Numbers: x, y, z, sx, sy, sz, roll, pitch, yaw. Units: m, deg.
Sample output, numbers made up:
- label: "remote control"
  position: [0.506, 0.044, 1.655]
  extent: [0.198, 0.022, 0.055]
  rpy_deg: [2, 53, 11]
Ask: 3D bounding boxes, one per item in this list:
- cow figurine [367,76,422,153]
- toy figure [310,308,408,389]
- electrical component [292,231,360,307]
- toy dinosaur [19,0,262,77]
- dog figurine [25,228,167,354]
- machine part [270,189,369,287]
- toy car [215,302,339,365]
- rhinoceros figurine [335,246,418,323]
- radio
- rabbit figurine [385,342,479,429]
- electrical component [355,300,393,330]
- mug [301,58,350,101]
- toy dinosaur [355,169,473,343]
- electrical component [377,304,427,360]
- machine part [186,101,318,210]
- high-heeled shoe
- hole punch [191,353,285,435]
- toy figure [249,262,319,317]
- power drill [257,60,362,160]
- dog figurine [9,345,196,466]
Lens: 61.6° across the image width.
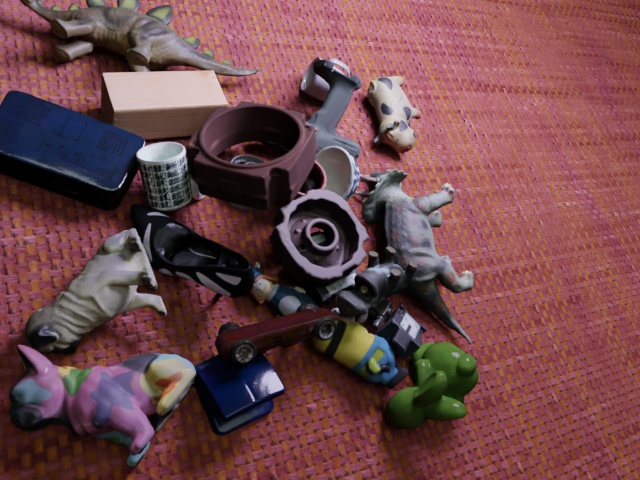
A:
- label: "cow figurine"
  position: [0.167, -0.291, 1.249]
  extent: [0.127, 0.085, 0.195]
  rpy_deg: [-8, 70, -35]
- label: "toy figure"
  position: [0.065, 0.193, 0.941]
  extent: [0.180, 0.082, 0.089]
  rpy_deg: [42, 54, -2]
- label: "electrical component"
  position: [0.007, 0.049, 1.005]
  extent: [0.115, 0.058, 0.134]
  rpy_deg: [-20, 73, -34]
- label: "toy dinosaur"
  position: [-0.345, -0.390, 1.056]
  extent: [0.471, 0.105, 0.198]
  rpy_deg: [21, 53, -19]
- label: "dog figurine"
  position: [-0.351, 0.072, 0.813]
  extent: [0.191, 0.121, 0.172]
  rpy_deg: [-19, 38, -14]
- label: "machine part"
  position: [-0.002, -0.003, 0.961]
  extent: [0.179, 0.056, 0.179]
  rpy_deg: [10, 61, -20]
- label: "toy car"
  position: [-0.066, 0.149, 0.855]
  extent: [0.202, 0.089, 0.053]
  rpy_deg: [-11, 104, -25]
- label: "rhinoceros figurine"
  position: [0.097, 0.080, 0.955]
  extent: [0.073, 0.112, 0.190]
  rpy_deg: [38, 32, 22]
- label: "radio"
  position: [-0.427, -0.147, 0.904]
  extent: [0.229, 0.073, 0.131]
  rpy_deg: [19, 58, -13]
- label: "rabbit figurine"
  position: [0.195, 0.270, 0.932]
  extent: [0.170, 0.159, 0.121]
  rpy_deg: [-36, 92, -20]
- label: "electrical component"
  position: [0.105, 0.128, 1.007]
  extent: [0.063, 0.021, 0.094]
  rpy_deg: [10, 41, 29]
- label: "mug"
  position: [0.028, -0.358, 1.213]
  extent: [0.107, 0.109, 0.081]
  rpy_deg: [23, 49, -27]
- label: "toy dinosaur"
  position: [0.185, 0.014, 1.078]
  extent: [0.192, 0.131, 0.405]
  rpy_deg: [-6, 70, -14]
- label: "electrical component"
  position: [0.148, 0.176, 0.980]
  extent: [0.075, 0.047, 0.119]
  rpy_deg: [42, 29, 0]
- label: "machine part"
  position: [-0.119, -0.158, 0.962]
  extent: [0.201, 0.087, 0.201]
  rpy_deg: [15, 48, 13]
- label: "high-heeled shoe"
  position: [-0.213, 0.007, 0.873]
  extent: [0.249, 0.145, 0.086]
  rpy_deg: [42, 54, -1]
- label: "hole punch"
  position: [-0.127, 0.223, 0.833]
  extent: [0.142, 0.092, 0.116]
  rpy_deg: [-20, 70, -28]
- label: "toy figure"
  position: [-0.076, 0.094, 0.940]
  extent: [0.154, 0.058, 0.064]
  rpy_deg: [33, 66, -7]
- label: "power drill"
  position: [-0.007, -0.263, 1.118]
  extent: [0.232, 0.086, 0.207]
  rpy_deg: [20, 80, -22]
- label: "dog figurine"
  position: [-0.309, 0.201, 0.749]
  extent: [0.219, 0.108, 0.191]
  rpy_deg: [34, 56, -2]
